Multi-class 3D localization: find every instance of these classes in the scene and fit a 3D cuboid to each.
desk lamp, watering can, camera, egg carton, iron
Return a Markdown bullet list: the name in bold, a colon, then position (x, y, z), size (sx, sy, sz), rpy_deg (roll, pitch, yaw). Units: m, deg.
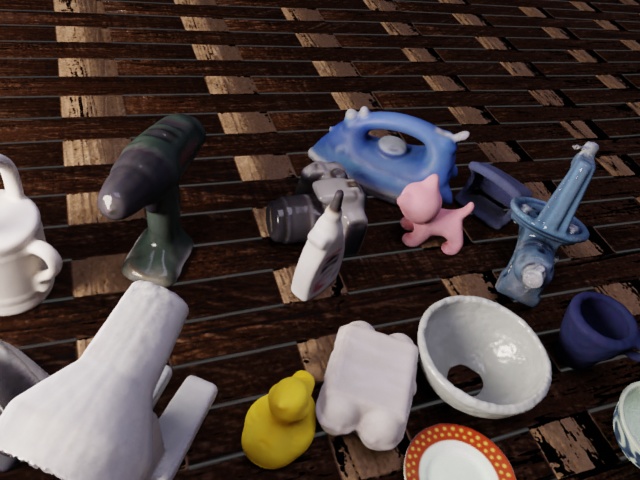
- **desk lamp**: position (-0.177, 0.149, 0.516), size (0.118, 0.213, 0.203), rpy_deg (20, 45, 5)
- **watering can**: position (-0.370, -0.013, 0.637), size (0.173, 0.194, 0.101), rpy_deg (7, 45, -8)
- **camera**: position (-0.010, -0.052, 0.840), size (0.137, 0.101, 0.143), rpy_deg (-7, 49, -21)
- **egg carton**: position (0.058, 0.167, 0.666), size (0.107, 0.069, 0.150), rpy_deg (18, 45, 2)
- **iron**: position (0.112, -0.155, 0.945), size (0.258, 0.141, 0.119), rpy_deg (18, 45, 3)

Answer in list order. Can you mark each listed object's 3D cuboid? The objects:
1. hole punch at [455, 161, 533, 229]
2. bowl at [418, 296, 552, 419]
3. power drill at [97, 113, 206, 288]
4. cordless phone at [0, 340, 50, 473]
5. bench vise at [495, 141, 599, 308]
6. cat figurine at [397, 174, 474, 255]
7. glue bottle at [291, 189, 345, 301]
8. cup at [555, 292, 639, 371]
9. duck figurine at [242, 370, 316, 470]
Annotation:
- **hole punch**: position (0.299, -0.091, 0.968), size (0.108, 0.091, 0.101), rpy_deg (40, 50, 23)
- **bowl**: position (0.191, 0.155, 0.710), size (0.167, 0.075, 0.167), rpy_deg (8, 45, -8)
- **power drill**: position (-0.201, -0.043, 0.702), size (0.075, 0.208, 0.229), rpy_deg (14, 44, -1)
- **cordless phone**: position (-0.303, 0.117, 0.534), size (0.147, 0.185, 0.094), rpy_deg (31, 47, 16)
- **bench vise**: position (0.341, -0.018, 0.817), size (0.121, 0.220, 0.207), rpy_deg (12, 45, -3)
- **cat figurine**: position (0.170, -0.045, 0.870), size (0.128, 0.118, 0.067), rpy_deg (9, 45, -7)
- **glue bottle**: position (0.007, 0.003, 0.739), size (0.037, 0.173, 0.078), rpy_deg (34, 47, 18)
- **cup**: position (0.369, 0.137, 0.761), size (0.117, 0.095, 0.092), rpy_deg (34, 48, 18)
- **duck figurine**: position (-0.038, 0.185, 0.610), size (0.077, 0.086, 0.105), rpy_deg (29, 46, 13)
